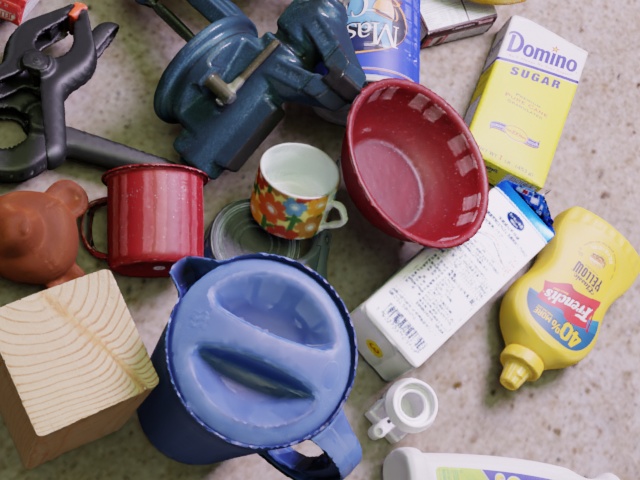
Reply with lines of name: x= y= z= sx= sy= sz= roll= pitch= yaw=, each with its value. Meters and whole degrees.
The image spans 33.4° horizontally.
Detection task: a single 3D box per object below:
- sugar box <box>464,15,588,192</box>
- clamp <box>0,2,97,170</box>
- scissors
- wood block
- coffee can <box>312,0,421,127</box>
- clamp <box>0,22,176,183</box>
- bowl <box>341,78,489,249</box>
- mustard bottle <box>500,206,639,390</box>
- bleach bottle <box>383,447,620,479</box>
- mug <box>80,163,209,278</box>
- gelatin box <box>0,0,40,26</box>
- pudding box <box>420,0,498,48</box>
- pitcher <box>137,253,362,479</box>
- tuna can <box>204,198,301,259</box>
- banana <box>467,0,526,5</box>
sugar box: x=0.204 y=-0.137 z=1.085 sx=0.093 sy=0.048 sz=0.176 roll=26 pitch=68 yaw=-8
clamp: x=-0.252 y=-0.141 z=0.912 sx=0.120 sy=0.039 sz=0.171 roll=19 pitch=54 yaw=-7
scissors: x=-0.006 y=0.001 z=0.961 sx=0.016 sy=0.096 sz=0.202 roll=-2 pitch=71 yaw=22
wood block: x=-0.191 y=0.103 z=0.796 sx=0.090 sy=0.206 sz=0.091 roll=-22 pitch=80 yaw=-23
coffee can: x=0.046 y=-0.191 z=1.022 sx=0.102 sy=0.103 sz=0.140 roll=8 pitch=70 yaw=-15
clamp: x=-0.245 y=-0.112 z=0.942 sx=0.209 sy=0.036 sz=0.164 roll=-11 pitch=71 yaw=-20
bowl: x=0.073 y=-0.060 z=0.946 sx=0.161 sy=0.055 sz=0.162 roll=16 pitch=61 yaw=-31
mustard bottle: x=0.226 y=0.065 z=1.020 sx=0.096 sy=0.058 sz=0.191 roll=41 pitch=66 yaw=-7
bleach bottle: x=0.184 y=0.236 z=0.950 sx=0.250 sy=0.068 sz=0.102 roll=3 pitch=72 yaw=-19
mug: x=-0.153 y=-0.013 z=0.918 sx=0.117 sy=0.093 sz=0.081 roll=-5 pitch=77 yaw=13
gelatin box: x=-0.285 y=-0.234 z=0.954 sx=0.073 sy=0.030 sz=0.089 roll=23 pitch=38 yaw=-9
pudding box: x=0.122 y=-0.262 z=1.105 sx=0.090 sy=0.039 sz=0.113 roll=-18 pitch=76 yaw=-20
pitcher: x=-0.064 y=0.114 z=0.812 sx=0.144 sy=0.243 sz=0.149 roll=5 pitch=71 yaw=-16
tuna can: x=-0.061 y=0.006 z=0.962 sx=0.086 sy=0.034 sz=0.086 roll=5 pitch=71 yaw=-16
banana: x=0.119 y=-0.285 z=1.069 sx=0.198 sy=0.037 sz=0.069 roll=35 pitch=70 yaw=-1
